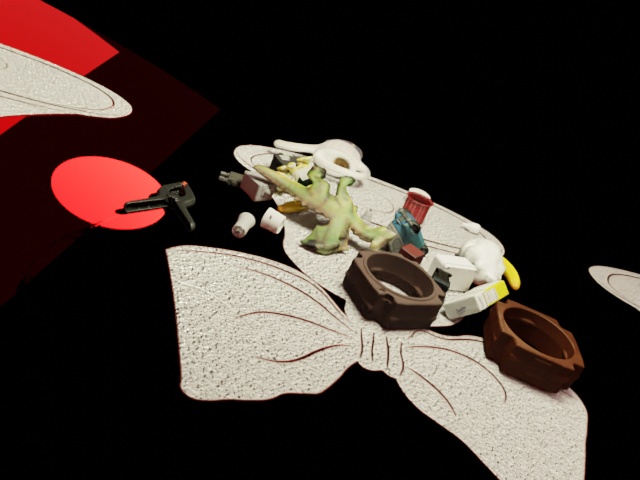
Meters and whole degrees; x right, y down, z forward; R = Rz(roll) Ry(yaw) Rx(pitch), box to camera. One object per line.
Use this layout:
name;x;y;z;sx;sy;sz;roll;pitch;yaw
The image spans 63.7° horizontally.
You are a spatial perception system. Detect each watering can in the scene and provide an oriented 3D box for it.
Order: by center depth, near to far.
watering can;0.022;-0.304;1.827;0.348;0.102;0.228;23;26;3

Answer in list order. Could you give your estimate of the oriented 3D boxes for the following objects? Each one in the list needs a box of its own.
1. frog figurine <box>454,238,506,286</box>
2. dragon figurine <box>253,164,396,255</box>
frog figurine;0.468;0.064;1.469;0.137;0.122;0.161;38;13;-10
dragon figurine;0.004;-0.069;1.372;0.410;0.119;0.249;13;44;-9
